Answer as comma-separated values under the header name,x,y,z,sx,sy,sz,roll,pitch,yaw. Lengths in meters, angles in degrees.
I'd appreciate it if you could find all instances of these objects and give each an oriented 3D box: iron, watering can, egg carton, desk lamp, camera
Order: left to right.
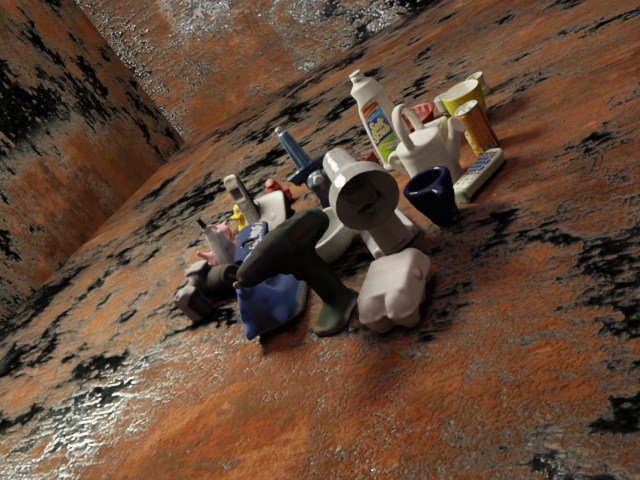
name,x,y,z,sx,sy,sz,roll,pitch,yaw
camera,-0.265,0.105,1.372,0.136,0.101,0.143,-17,29,38
iron,-0.108,0.076,1.153,0.118,0.142,0.258,-28,24,19
desk lamp,0.086,-0.068,1.064,0.118,0.214,0.203,-35,23,3
egg carton,0.122,0.079,0.916,0.107,0.069,0.150,-20,27,33
watering can,0.211,-0.192,1.154,0.172,0.194,0.101,-28,24,19

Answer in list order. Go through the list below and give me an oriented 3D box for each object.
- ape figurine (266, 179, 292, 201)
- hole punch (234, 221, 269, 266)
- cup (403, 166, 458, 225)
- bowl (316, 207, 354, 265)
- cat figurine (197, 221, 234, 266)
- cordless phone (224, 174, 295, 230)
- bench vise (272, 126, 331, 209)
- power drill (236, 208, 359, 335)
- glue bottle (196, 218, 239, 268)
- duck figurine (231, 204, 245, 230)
name,x,y,z,sx,sy,sz,roll,pitch,yaw
ape figurine,-0.125,-0.135,1.652,0.077,0.092,0.076,-27,24,20
hole punch,-0.159,0.018,1.403,0.108,0.091,0.101,-19,28,35
cup,0.217,-0.071,1.041,0.091,0.095,0.117,-36,23,0
bowl,0.011,0.004,1.211,0.167,0.075,0.167,-30,23,15
cat figurine,-0.275,0.013,1.541,0.128,0.118,0.067,-45,24,-20
cordless phone,-0.167,-0.106,1.533,0.147,0.185,0.094,-21,27,31
bench vise,-0.029,-0.200,1.474,0.122,0.220,0.206,-43,24,-17
power drill,-0.025,0.059,0.981,0.075,0.209,0.230,-17,30,38
glue bottle,-0.254,0.011,1.444,0.037,0.173,0.078,-23,26,27
duck figurine,-0.211,-0.077,1.667,0.105,0.086,0.077,-42,23,-14
